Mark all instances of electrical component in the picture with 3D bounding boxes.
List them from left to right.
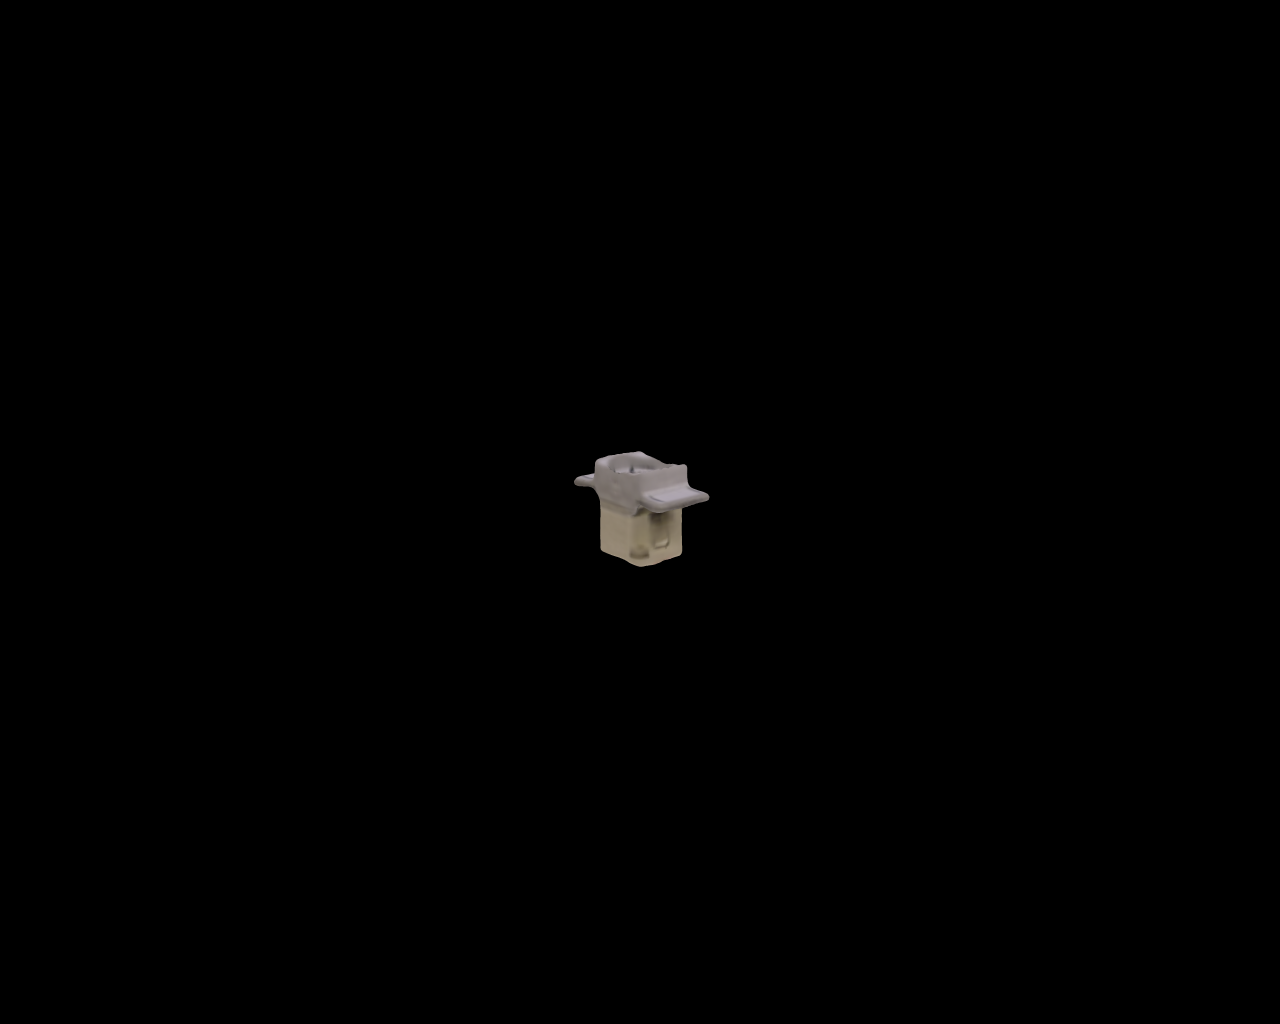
[{"bbox_3d":[0.001,-0.003,0.650,0.042,0.063,0.081,-14,22,-38],"label":"electrical component"}]
